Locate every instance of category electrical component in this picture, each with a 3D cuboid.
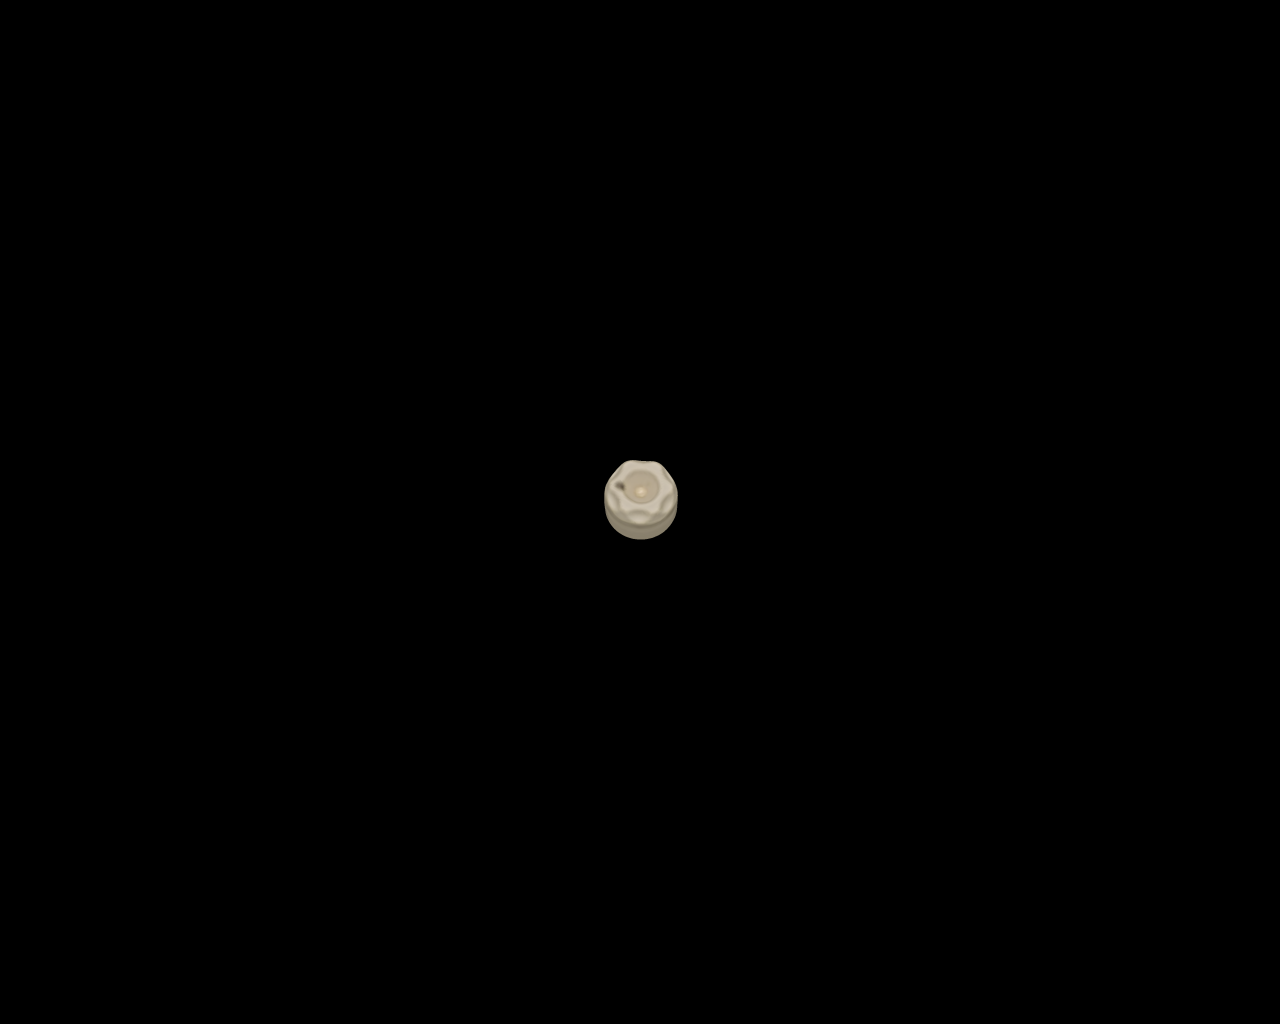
[{"bbox_3d":[0.001,-0.003,0.650,0.043,0.043,0.062,0,-25,0],"label":"electrical component"}]
